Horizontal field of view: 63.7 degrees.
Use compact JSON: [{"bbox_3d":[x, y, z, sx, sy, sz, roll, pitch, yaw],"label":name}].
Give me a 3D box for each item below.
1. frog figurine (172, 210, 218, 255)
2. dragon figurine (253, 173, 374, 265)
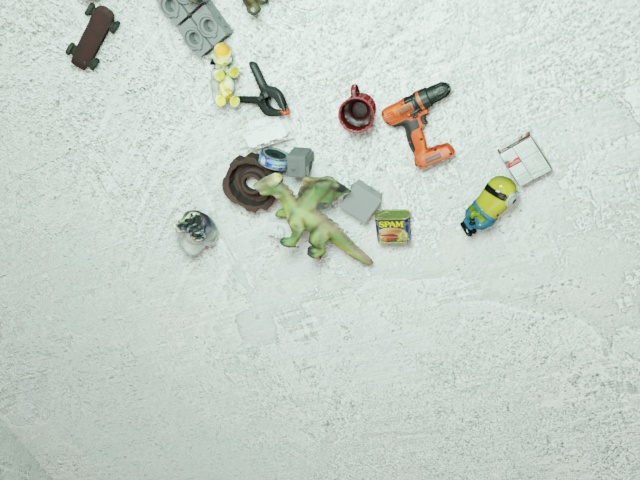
[{"bbox_3d":[-0.390,-0.017,1.630,0.137,0.125,0.156,10,156,1],"label":"frog figurine"},{"bbox_3d":[0.004,-0.072,1.439,0.409,0.125,0.237,20,136,-8],"label":"dragon figurine"}]
